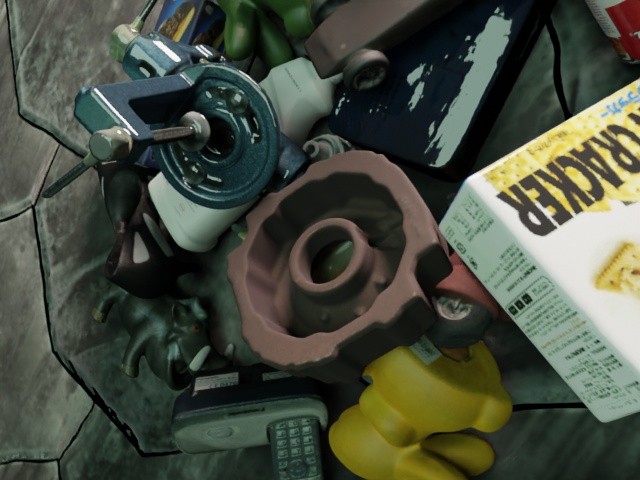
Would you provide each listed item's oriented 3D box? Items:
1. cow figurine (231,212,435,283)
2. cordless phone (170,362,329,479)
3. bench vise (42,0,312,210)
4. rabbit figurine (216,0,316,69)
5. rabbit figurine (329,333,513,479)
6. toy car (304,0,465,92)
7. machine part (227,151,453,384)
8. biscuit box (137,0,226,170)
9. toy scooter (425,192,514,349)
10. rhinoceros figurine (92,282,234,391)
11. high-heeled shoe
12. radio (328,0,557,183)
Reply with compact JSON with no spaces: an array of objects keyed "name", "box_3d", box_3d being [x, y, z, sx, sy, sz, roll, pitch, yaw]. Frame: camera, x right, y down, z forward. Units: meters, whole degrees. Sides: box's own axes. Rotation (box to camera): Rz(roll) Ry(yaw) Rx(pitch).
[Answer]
[{"name":"cow figurine","box_3d":[-0.001,-0.002,0.519,0.195,0.085,0.127,-44,67,15]},{"name":"cordless phone","box_3d":[-0.062,0.218,0.526,0.147,0.089,0.184,-7,99,-7]},{"name":"bench vise","box_3d":[-0.117,-0.108,0.440,0.129,0.240,0.223,-39,92,25]},{"name":"rabbit figurine","box_3d":[-0.047,-0.260,0.562,0.170,0.121,0.159,15,101,45]},{"name":"rabbit figurine","box_3d":[0.079,0.151,0.471,0.162,0.122,0.173,41,119,13]},{"name":"toy car","box_3d":[0.080,-0.195,0.425,0.202,0.053,0.089,-32,69,17]},{"name":"machine part","box_3d":[0.012,0.018,0.413,0.179,0.056,0.179,-16,56,25]},{"name":"biscuit box","box_3d":[-0.172,-0.183,0.631,0.063,0.059,0.202,27,100,26]},{"name":"toy scooter","box_3d":[0.163,0.013,0.431,0.184,0.075,0.135,-6,56,4]},{"name":"rhinoceros figurine","box_3d":[-0.175,0.101,0.614,0.190,0.073,0.112,41,95,25]},{"name":"high-heeled shoe","box_3d":[-0.231,-0.031,0.605,0.249,0.145,0.086,45,106,20]},{"name":"radio","box_3d":[0.114,-0.174,0.478,0.131,0.073,0.229,29,101,25]}]
